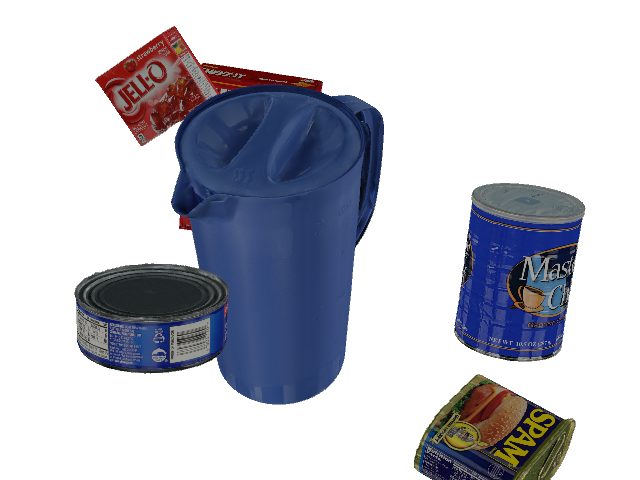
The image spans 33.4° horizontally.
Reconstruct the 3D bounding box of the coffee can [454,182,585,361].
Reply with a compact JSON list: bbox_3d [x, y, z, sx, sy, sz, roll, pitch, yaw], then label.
[{"bbox_3d":[0.184,0.028,0.996,0.103,0.140,0.103,4,19,-2],"label":"coffee can"}]

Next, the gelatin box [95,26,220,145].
[{"bbox_3d":[-0.144,-0.135,0.940,0.089,0.073,0.030,-25,15,31],"label":"gelatin box"}]

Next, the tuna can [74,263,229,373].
[{"bbox_3d":[-0.094,0.043,0.602,0.086,0.034,0.086,2,18,-1],"label":"tuna can"}]

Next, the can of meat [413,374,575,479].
[{"bbox_3d":[0.132,0.157,0.816,0.084,0.057,0.101,27,40,28],"label":"can of meat"}]

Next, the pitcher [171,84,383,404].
[{"bbox_3d":[-0.026,0.007,0.825,0.149,0.243,0.145,0,43,1],"label":"pitcher"}]

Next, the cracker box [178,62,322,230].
[{"bbox_3d":[-0.093,-0.109,1.386,0.164,0.214,0.072,10,23,7],"label":"cracker box"}]
